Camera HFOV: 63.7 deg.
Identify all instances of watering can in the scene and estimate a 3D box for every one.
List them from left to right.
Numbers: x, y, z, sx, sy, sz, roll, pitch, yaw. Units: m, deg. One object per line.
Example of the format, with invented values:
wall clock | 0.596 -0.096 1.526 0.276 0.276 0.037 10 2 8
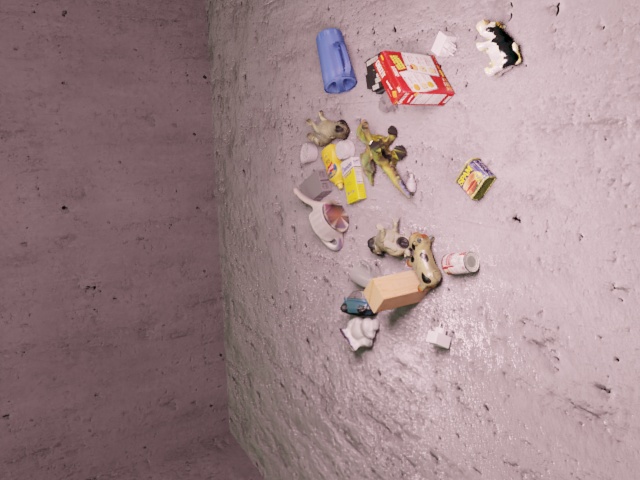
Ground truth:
watering can | 0.007 -0.114 2.256 0.349 0.105 0.221 58 148 4

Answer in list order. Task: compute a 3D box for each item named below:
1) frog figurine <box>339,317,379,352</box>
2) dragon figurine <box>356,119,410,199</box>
frog figurine | 0.181 0.372 2.126 0.158 0.121 0.140 -39 46 15
dragon figurine | 0.221 -0.290 1.921 0.238 0.122 0.416 110 146 -67
